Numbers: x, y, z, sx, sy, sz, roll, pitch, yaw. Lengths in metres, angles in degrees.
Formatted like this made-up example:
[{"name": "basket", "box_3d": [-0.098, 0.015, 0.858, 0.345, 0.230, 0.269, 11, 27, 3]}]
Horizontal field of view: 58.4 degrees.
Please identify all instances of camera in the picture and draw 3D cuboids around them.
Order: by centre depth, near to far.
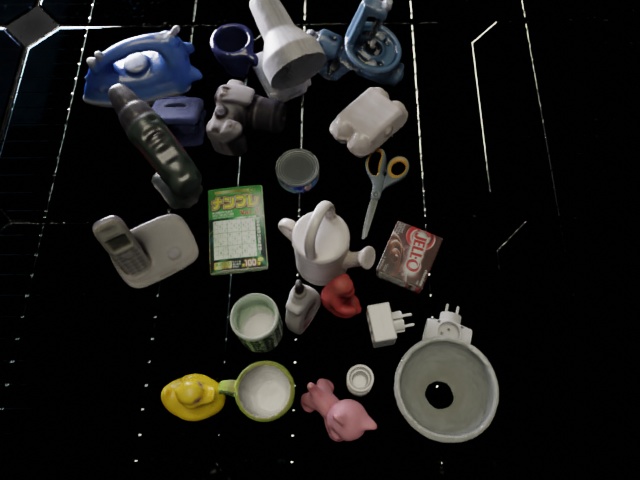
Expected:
[{"name": "camera", "box_3d": [-0.143, -0.248, 1.145, 0.136, 0.101, 0.143, 12, 67, 7]}]

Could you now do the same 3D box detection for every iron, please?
[{"name": "iron", "box_3d": [-0.384, -0.360, 1.179, 0.258, 0.141, 0.118, -18, 67, -6]}]

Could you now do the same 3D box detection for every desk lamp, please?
[{"name": "desk lamp", "box_3d": [-0.077, -0.369, 1.135, 0.118, 0.213, 0.203, -26, 68, -9]}]

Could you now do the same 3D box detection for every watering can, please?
[{"name": "watering can", "box_3d": [0.010, 0.002, 0.982, 0.172, 0.194, 0.101, 4, 67, 3]}]

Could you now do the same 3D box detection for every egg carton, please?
[{"name": "egg carton", "box_3d": [0.100, -0.236, 1.151, 0.107, 0.069, 0.150, 41, 74, 17]}]

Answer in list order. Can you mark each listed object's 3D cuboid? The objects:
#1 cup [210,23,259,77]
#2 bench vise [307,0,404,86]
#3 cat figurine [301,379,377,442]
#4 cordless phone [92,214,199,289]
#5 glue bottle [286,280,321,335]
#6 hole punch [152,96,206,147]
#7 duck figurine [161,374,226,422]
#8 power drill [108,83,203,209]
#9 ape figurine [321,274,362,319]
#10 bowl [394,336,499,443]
[{"name": "cup", "box_3d": [-0.169, -0.385, 1.209, 0.117, 0.095, 0.092, 39, 73, 17]}, {"name": "bench vise", "box_3d": [0.070, -0.394, 1.138, 0.207, 0.220, 0.121, -2, 66, 1]}, {"name": "cat figurine", "box_3d": [0.026, 0.271, 0.906, 0.127, 0.118, 0.067, 40, 73, 17]}, {"name": "cordless phone", "box_3d": [-0.302, -0.001, 0.997, 0.148, 0.185, 0.094, -30, 69, -11]}, {"name": "glue bottle", "box_3d": [-0.031, 0.102, 0.951, 0.037, 0.173, 0.078, 25, 70, 12]}, {"name": "hole punch", "box_3d": [-0.290, -0.251, 1.156, 0.108, 0.091, 0.101, -1, 66, 1]}, {"name": "duck figurine", "box_3d": [-0.212, 0.253, 0.938, 0.104, 0.086, 0.077, 3, 67, 3]}, {"name": "power drill", "box_3d": [-0.290, -0.153, 1.049, 0.076, 0.208, 0.229, -38, 71, -14]}, {"name": "ape figurine", "box_3d": [0.039, 0.092, 0.998, 0.076, 0.092, 0.078, 10, 67, 6]}, {"name": "bowl", "box_3d": [0.201, 0.247, 0.936, 0.167, 0.075, 0.167, 0, 66, 1]}]
